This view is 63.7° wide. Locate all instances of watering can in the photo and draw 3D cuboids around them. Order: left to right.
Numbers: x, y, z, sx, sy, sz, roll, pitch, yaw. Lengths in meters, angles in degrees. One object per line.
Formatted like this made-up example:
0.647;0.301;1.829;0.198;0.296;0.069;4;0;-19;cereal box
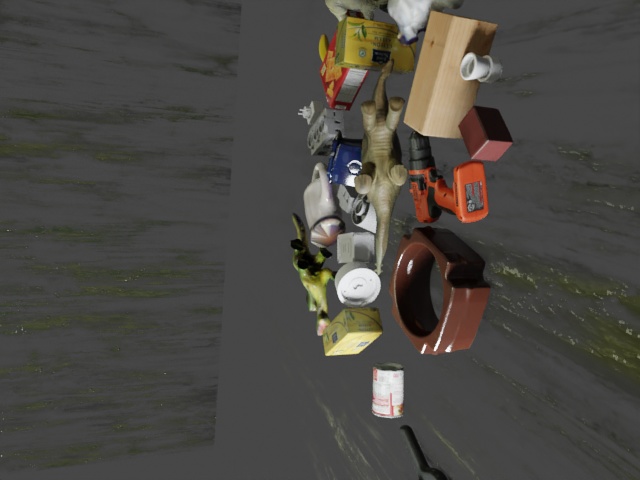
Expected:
0.005;-0.077;1.533;0.340;0.104;0.229;100;162;-60;watering can

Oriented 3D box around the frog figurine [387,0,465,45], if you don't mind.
0.206;-0.461;0.963;0.124;0.138;0.157;68;155;13;frog figurine

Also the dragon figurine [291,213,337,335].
-0.035;0.120;1.619;0.420;0.122;0.237;-111;22;-49;dragon figurine
